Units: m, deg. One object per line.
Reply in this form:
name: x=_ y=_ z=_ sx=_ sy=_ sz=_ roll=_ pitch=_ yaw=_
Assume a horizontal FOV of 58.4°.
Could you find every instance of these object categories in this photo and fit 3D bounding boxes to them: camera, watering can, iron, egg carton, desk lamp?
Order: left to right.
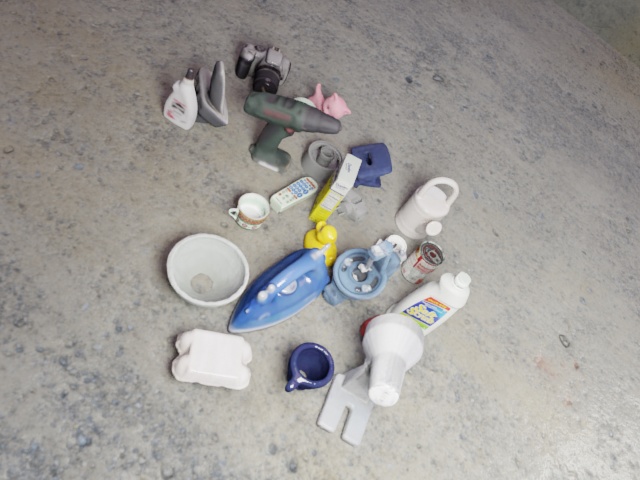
egg carton: x=-0.204 y=0.229 z=1.092 sx=0.150 sy=0.069 sz=0.107 roll=13 pitch=54 yaw=-17
camera: x=-0.154 y=-0.459 z=1.552 sx=0.143 sy=0.100 sz=0.137 roll=16 pitch=53 yaw=-14
iron: x=-0.077 y=0.095 z=1.194 sx=0.118 sy=0.141 sz=0.259 roll=47 pitch=52 yaw=10
desk lamp: x=0.107 y=0.270 z=1.118 sx=0.118 sy=0.213 sz=0.203 roll=29 pitch=51 yaw=-5
watering can: x=0.280 y=-0.085 z=1.448 sx=0.101 sy=0.194 sz=0.172 roll=-3 pitch=60 yaw=-26

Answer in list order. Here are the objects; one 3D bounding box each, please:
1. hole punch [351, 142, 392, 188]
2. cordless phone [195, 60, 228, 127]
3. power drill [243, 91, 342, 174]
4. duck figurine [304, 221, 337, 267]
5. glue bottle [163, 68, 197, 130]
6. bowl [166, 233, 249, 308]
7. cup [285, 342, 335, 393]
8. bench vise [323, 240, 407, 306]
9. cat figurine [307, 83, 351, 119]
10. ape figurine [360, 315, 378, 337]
hole punch: x=0.129 y=-0.201 z=1.521 sx=0.101 sy=0.091 sz=0.108 roll=3 pitch=58 yaw=-23
cordless phone: x=-0.255 y=-0.383 z=1.401 sx=0.094 sy=0.185 sz=0.147 roll=0 pitch=59 yaw=-25
power drill: x=-0.083 y=-0.260 z=1.384 sx=0.230 sy=0.208 sz=0.075 roll=23 pitch=52 yaw=-10
duck figurine: x=0.012 y=0.005 z=1.332 sx=0.078 sy=0.086 sz=0.104 roll=-9 pitch=63 yaw=-30
glue bottle: x=-0.320 y=-0.340 z=1.349 sx=0.078 sy=0.173 sz=0.037 roll=29 pitch=51 yaw=-5
bowl: x=-0.235 y=0.074 z=1.177 sx=0.168 sy=0.074 sz=0.167 roll=12 pitch=54 yaw=-17
cup: x=-0.036 y=0.269 z=1.128 sx=0.091 sy=0.095 sz=0.118 roll=44 pitch=51 yaw=8
bench vise: x=0.116 y=0.045 z=1.268 sx=0.121 sy=0.219 sz=0.208 roll=42 pitch=51 yaw=6
cat figurine: x=0.022 y=-0.371 z=1.566 sx=0.067 sy=0.117 sz=0.127 roll=-26 pitch=72 yaw=-35
ape figurine: x=0.137 y=0.194 z=1.261 sx=0.076 sy=0.092 sz=0.078 roll=34 pitch=51 yaw=-1
